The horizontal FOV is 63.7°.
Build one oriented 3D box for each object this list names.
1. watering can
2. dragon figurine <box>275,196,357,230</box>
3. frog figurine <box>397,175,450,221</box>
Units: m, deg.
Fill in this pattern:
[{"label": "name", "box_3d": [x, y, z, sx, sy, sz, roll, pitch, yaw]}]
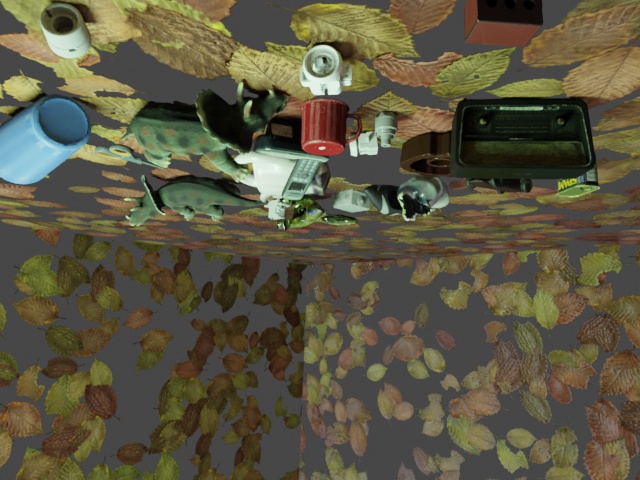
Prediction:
[{"label": "watering can", "box_3d": [-0.084, -0.151, 1.249, 0.224, 0.105, 0.344, 1, -11, 5]}, {"label": "dragon figurine", "box_3d": [0.005, -0.081, 1.605, 0.243, 0.122, 0.411, 3, 5, -26]}, {"label": "frog figurine", "box_3d": [0.292, -0.131, 1.403, 0.162, 0.123, 0.134, -37, -13, -32]}]
